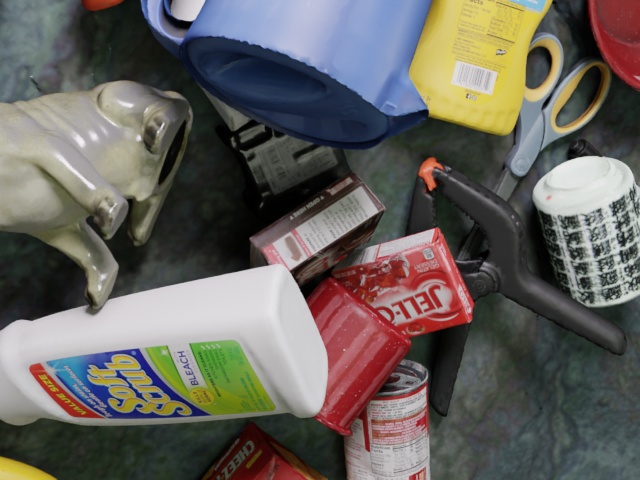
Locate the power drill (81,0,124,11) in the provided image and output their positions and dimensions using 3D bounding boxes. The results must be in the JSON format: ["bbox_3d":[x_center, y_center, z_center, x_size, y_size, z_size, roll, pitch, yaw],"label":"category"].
[{"bbox_3d":[-0.155,-0.240,0.651,0.184,0.057,0.187,-37,116,-22],"label":"power drill"}]

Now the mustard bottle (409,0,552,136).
[{"bbox_3d":[0.122,-0.179,0.782,0.096,0.058,0.192,14,99,-15],"label":"mustard bottle"}]

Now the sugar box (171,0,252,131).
[{"bbox_3d":[-0.014,-0.161,0.729,0.176,0.048,0.093,-34,84,-6],"label":"sugar box"}]

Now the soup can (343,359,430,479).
[{"bbox_3d":[0.053,0.152,0.841,0.068,0.069,0.102,-9,107,-18],"label":"soup can"}]

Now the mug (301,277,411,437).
[{"bbox_3d":[0.006,0.076,0.778,0.081,0.117,0.093,-51,129,2],"label":"mug"}]

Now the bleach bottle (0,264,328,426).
[{"bbox_3d":[-0.128,0.086,0.712,0.251,0.068,0.102,-12,125,17],"label":"bleach bottle"}]

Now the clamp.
[{"bbox_3d":[0.136,0.030,0.831,0.165,0.036,0.210,-16,106,15],"label":"clamp"}]

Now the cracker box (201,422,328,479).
[{"bbox_3d":[-0.025,0.271,0.842,0.213,0.072,0.164,42,88,-25],"label":"cracker box"}]

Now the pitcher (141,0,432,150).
[{"bbox_3d":[0.009,-0.190,0.650,0.149,0.145,0.243,30,75,-34],"label":"pitcher"}]

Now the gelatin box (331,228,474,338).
[{"bbox_3d":[0.063,0.038,0.811,0.089,0.030,0.073,-16,114,24],"label":"gelatin box"}]

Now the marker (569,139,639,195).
[{"bbox_3d":[0.250,-0.046,0.885,0.121,0.020,0.020,35,91,-24],"label":"marker"}]

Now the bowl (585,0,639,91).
[{"bbox_3d":[0.265,-0.195,0.831,0.162,0.055,0.162,-5,106,-19],"label":"bowl"}]

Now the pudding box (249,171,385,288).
[{"bbox_3d":[-0.005,0.001,0.757,0.090,0.113,0.039,-34,80,-9],"label":"pudding box"}]

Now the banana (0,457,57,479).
[{"bbox_3d":[-0.239,0.186,0.755,0.197,0.037,0.069,26,75,-20],"label":"banana"}]

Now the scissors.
[{"bbox_3d":[0.150,-0.079,0.843,0.201,0.016,0.096,-46,113,-3],"label":"scissors"}]
